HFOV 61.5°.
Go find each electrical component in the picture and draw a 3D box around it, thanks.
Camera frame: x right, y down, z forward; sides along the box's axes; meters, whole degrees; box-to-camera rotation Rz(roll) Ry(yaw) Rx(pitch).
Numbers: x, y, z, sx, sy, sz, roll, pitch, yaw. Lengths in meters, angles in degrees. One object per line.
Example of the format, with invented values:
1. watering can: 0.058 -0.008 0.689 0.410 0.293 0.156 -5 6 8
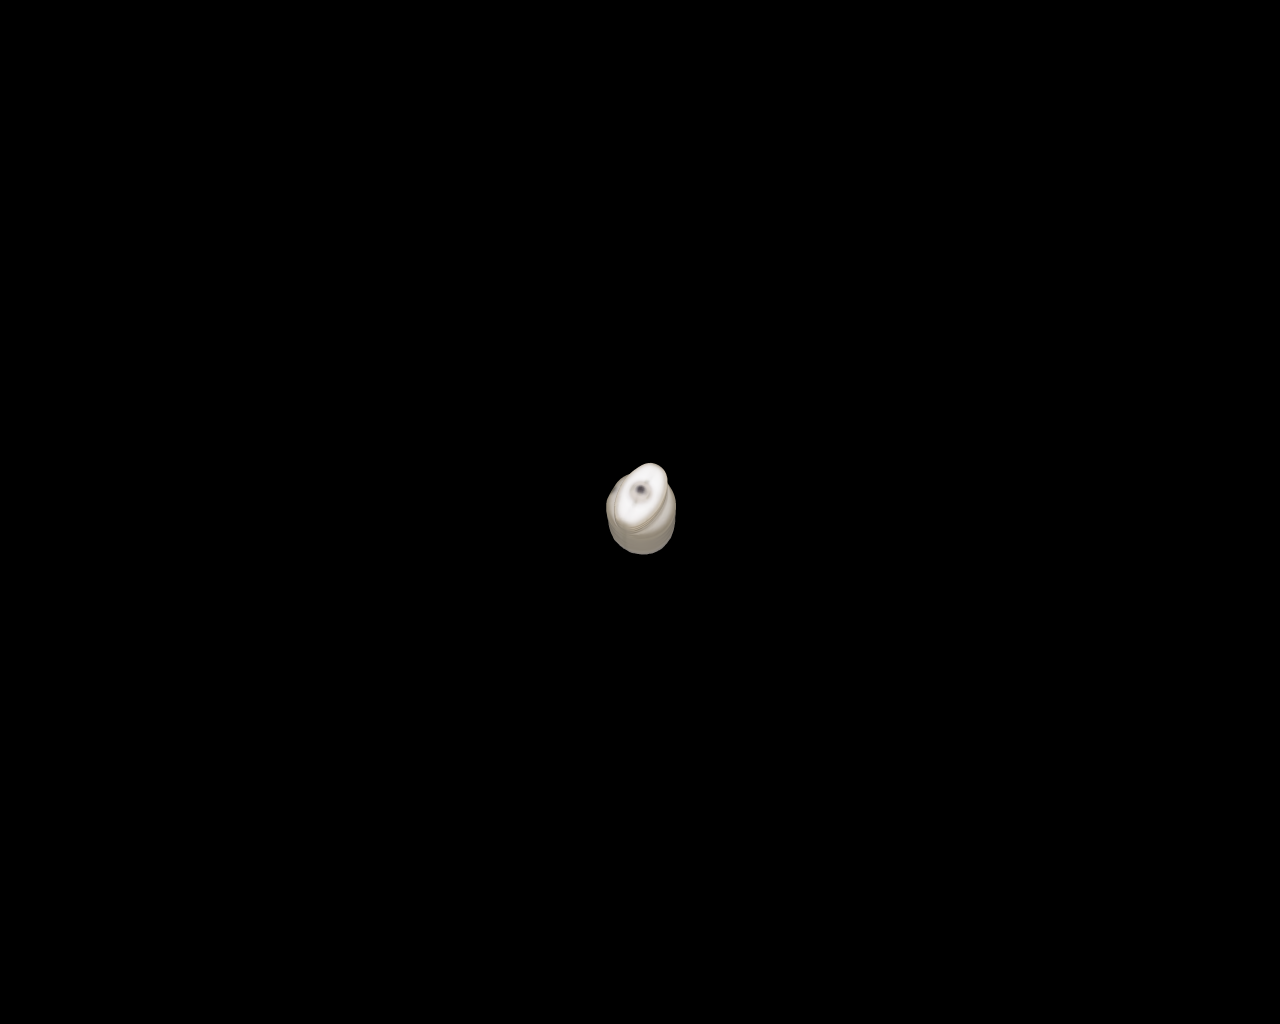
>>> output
1. electrical component: 0.001 -0.003 0.650 0.043 0.043 0.081 0 -15 0
